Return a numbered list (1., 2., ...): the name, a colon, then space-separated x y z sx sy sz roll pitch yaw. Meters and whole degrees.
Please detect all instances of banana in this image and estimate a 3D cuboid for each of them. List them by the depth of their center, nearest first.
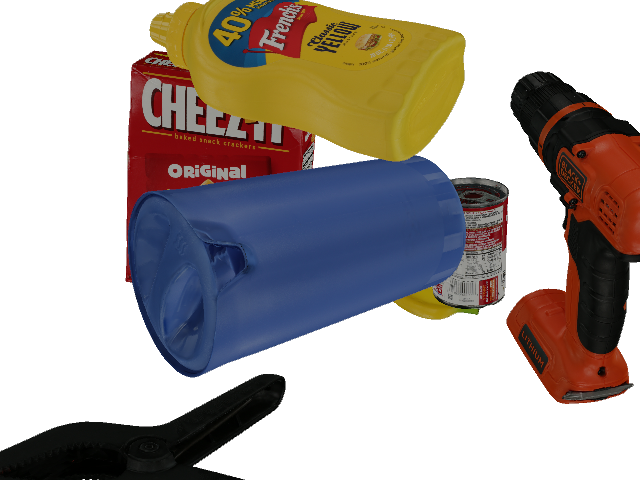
1. banana: 0.096 0.044 1.197 0.069 0.037 0.198 3 23 -30

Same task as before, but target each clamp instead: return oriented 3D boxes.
1. clamp: -0.090 0.122 0.585 0.209 0.036 0.165 -1 21 -13

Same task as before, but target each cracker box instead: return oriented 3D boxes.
1. cracker box: -0.093 -0.056 0.991 0.164 0.214 0.072 9 22 8

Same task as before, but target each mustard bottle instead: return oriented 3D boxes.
1. mustard bottle: -0.018 -0.106 0.628 0.192 0.058 0.096 18 48 24

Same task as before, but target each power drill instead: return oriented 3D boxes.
1. power drill: 0.167 -0.001 0.711 0.057 0.188 0.184 -9 36 -10

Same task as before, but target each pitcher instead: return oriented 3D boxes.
1. pitcher: -0.018 0.009 0.812 0.242 0.145 0.149 -14 39 -32

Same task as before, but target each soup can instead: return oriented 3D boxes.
1. soup can: 0.134 0.003 0.960 0.068 0.102 0.068 -2 23 1
